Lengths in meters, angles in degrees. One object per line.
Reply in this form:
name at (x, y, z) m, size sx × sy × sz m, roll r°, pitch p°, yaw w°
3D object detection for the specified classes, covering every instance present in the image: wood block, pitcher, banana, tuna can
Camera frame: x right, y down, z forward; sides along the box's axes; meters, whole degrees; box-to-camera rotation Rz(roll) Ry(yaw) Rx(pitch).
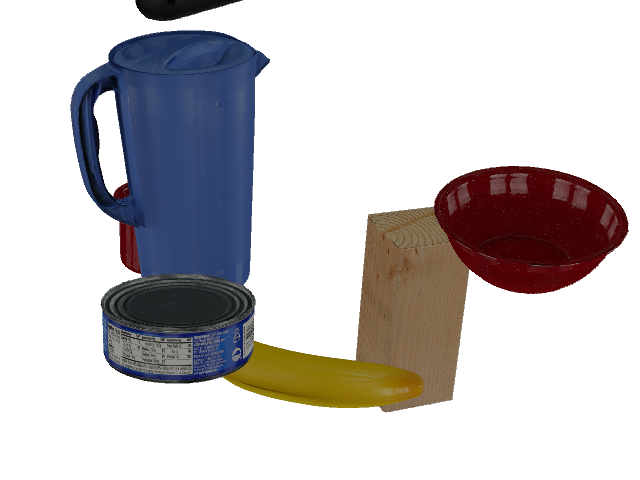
wood block at (0.101, 0.077, 1.195) m, size 0.090 × 0.206 × 0.090 m, roll -7°, pitch 28°, yaw -20°
pitcher at (-0.133, -0.066, 1.001) m, size 0.149 × 0.243 × 0.144 m, roll 7°, pitch 28°, yaw 13°
banana at (-0.021, 0.096, 0.816) m, size 0.198 × 0.037 × 0.069 m, roll 12°, pitch 27°, yaw 33°
tuna can at (-0.079, 0.048, 0.600) m, size 0.086 × 0.034 × 0.086 m, roll 2°, pitch 18°, yaw -1°

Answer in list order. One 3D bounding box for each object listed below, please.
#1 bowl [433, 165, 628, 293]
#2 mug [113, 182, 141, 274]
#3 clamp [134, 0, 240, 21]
bowl at (0.176, -0.003, 0.911) m, size 0.162 × 0.055 × 0.162 m, roll 0°, pitch 33°, yaw 0°
mug at (-0.187, -0.019, 1.182) m, size 0.093 × 0.081 × 0.117 m, roll -15°, pitch 33°, yaw -33°
clamp at (-0.013, -0.140, 0.525) m, size 0.171 × 0.039 × 0.120 m, roll -1°, pitch 41°, yaw 3°
